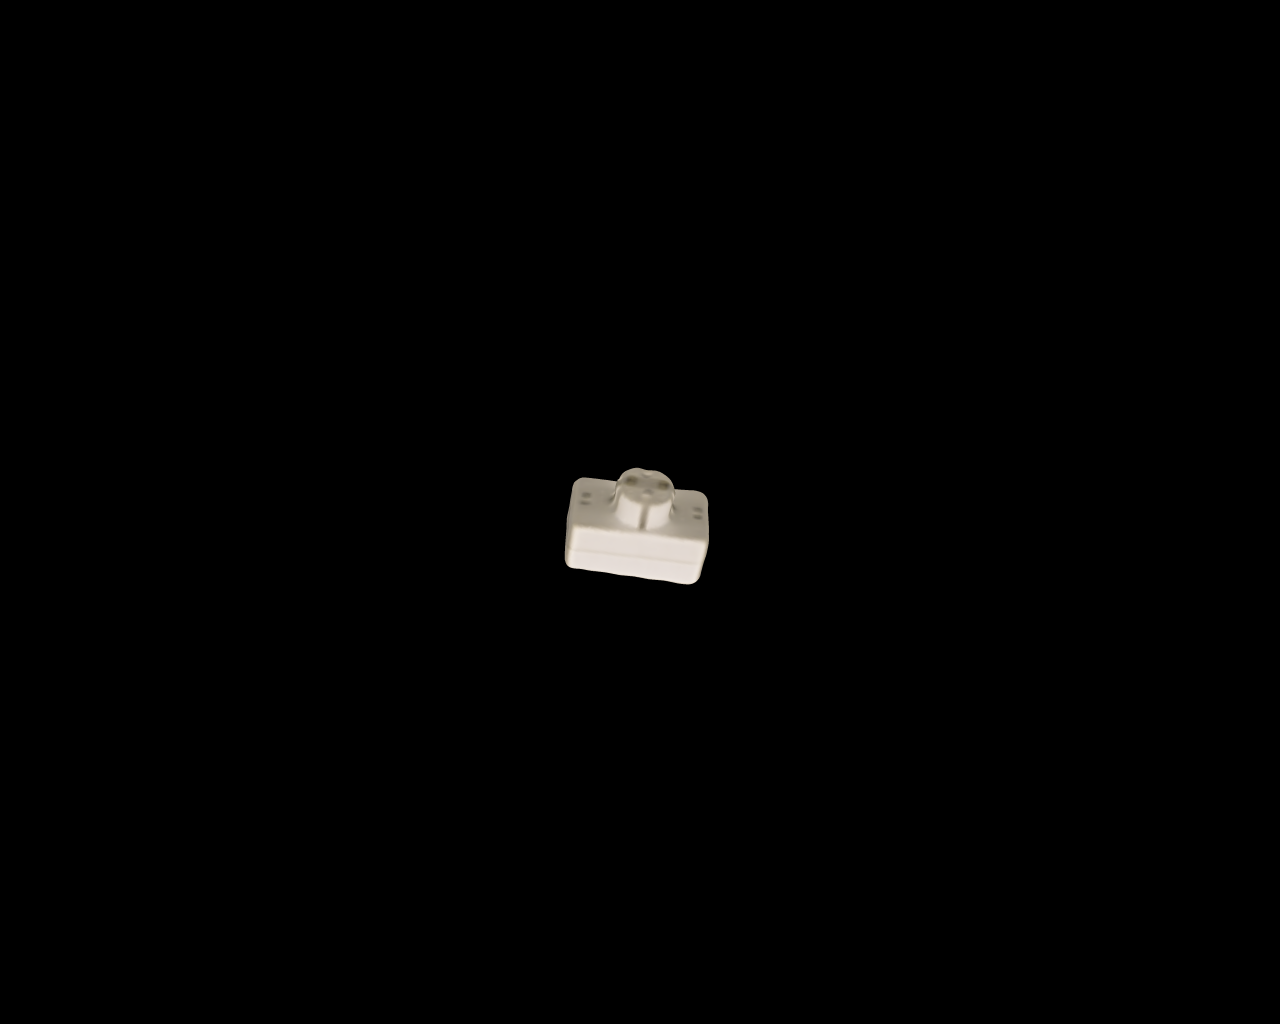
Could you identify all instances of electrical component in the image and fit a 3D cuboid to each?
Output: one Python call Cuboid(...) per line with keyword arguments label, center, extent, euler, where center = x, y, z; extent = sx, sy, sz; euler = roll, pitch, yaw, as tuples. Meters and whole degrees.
Cuboid(label="electrical component", center=(0.001, -0.003, 0.650), extent=(0.083, 0.075, 0.047), euler=(7, 40, -6))
